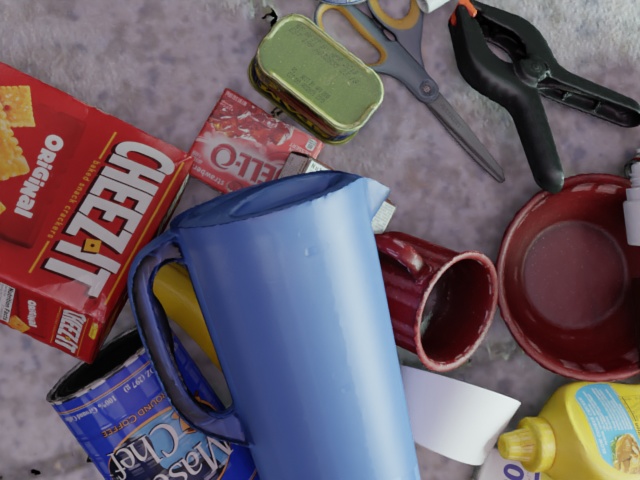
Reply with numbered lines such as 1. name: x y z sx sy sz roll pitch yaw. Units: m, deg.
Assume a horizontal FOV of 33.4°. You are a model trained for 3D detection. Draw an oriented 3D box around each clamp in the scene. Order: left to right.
1. clamp: 0.158 -0.115 0.825 0.171 0.039 0.120 39 54 8

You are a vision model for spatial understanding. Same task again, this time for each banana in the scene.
1. banana: -0.127 0.045 0.824 0.197 0.037 0.070 25 110 -3

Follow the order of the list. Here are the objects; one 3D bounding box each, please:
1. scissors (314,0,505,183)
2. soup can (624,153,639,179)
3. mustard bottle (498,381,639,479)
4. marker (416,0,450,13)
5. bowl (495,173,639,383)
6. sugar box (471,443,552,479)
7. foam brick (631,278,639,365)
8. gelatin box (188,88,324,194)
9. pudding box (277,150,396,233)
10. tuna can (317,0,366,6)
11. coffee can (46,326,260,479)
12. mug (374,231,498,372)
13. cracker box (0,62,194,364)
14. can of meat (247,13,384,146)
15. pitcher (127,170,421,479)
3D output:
1. scissors: 0.089 -0.140 0.850 0.201 0.016 0.096 33 88 -5
2. soup can: 0.302 -0.069 0.844 0.102 0.068 0.068 -42 94 -4
3. mustard bottle: 0.225 0.151 0.812 0.191 0.058 0.096 0 49 -18
4. marker: 0.130 -0.214 0.844 0.121 0.020 0.020 -30 93 -13
5. bowl: 0.210 0.029 0.842 0.162 0.055 0.162 0 90 -6
6. sugar box: 0.199 0.229 0.832 0.176 0.048 0.093 18 90 5
7. foam brick: 0.269 0.064 0.794 0.051 0.053 0.078 -6 92 -6
8. gelatin box: -0.053 -0.064 0.830 0.089 0.030 0.073 30 87 -4
9. pudding box: -0.005 0.001 0.816 0.090 0.039 0.113 28 86 -28
10. tuna can: 0.017 -0.227 0.824 0.086 0.034 0.086 0 78 0
11. coffee can: -0.117 0.142 0.780 0.103 0.103 0.140 -33 102 -4
12. mug: 0.068 0.035 0.795 0.093 0.082 0.117 -54 136 -14
13. cracker box: -0.219 -0.034 0.758 0.213 0.072 0.164 25 53 -4
14. can of meat: -0.003 -0.121 0.808 0.102 0.084 0.057 37 87 -5
15. pitcher: -0.018 0.082 0.729 0.149 0.144 0.243 -7 103 31
